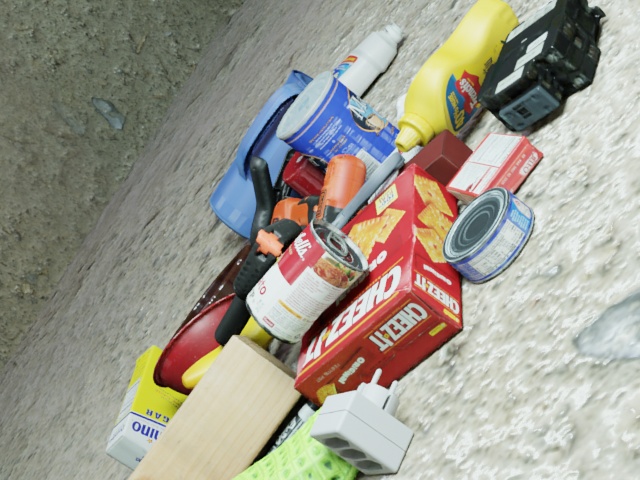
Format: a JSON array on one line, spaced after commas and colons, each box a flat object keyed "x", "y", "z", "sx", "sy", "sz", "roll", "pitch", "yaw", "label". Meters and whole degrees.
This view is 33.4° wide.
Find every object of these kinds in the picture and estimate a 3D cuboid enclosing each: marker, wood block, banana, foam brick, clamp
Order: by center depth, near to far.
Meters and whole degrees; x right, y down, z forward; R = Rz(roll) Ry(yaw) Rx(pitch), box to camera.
[{"x": -0.027, "y": 0.190, "z": 1.054, "sx": 0.121, "sy": 0.020, "sz": 0.020, "roll": -52, "pitch": 17, "yaw": 6, "label": "marker"}, {"x": -0.107, "y": 0.205, "z": 1.078, "sx": 0.206, "sy": 0.090, "sz": 0.091, "roll": -54, "pitch": -5, "yaw": -3, "label": "wood block"}, {"x": -0.060, "y": 0.037, "z": 1.095, "sx": 0.164, "sy": 0.036, "sz": 0.210, "roll": -54, "pitch": -5, "yaw": -7, "label": "clamp"}, {"x": 0.122, "y": -0.067, "z": 1.115, "sx": 0.078, "sy": 0.053, "sz": 0.051, "roll": -40, "pitch": 21, "yaw": 35, "label": "foam brick"}, {"x": -0.080, "y": 0.095, "z": 1.204, "sx": 0.197, "sy": 0.070, "sz": 0.037, "roll": -61, "pitch": -18, "yaw": -27, "label": "banana"}, {"x": -0.061, "y": -0.047, "z": 1.463, "sx": 0.120, "sy": 0.039, "sz": 0.171, "roll": -29, "pitch": -49, "yaw": -51, "label": "clamp"}]

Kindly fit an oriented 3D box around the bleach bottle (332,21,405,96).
[{"x": 0.037, "y": -0.241, "z": 1.676, "sx": 0.251, "sy": 0.068, "sz": 0.102, "roll": -46, "pitch": 18, "yaw": 13, "label": "bleach bottle"}]

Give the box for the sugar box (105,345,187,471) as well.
[{"x": -0.200, "y": 0.218, "z": 1.329, "sx": 0.048, "sy": 0.093, "sz": 0.176, "roll": -45, "pitch": 19, "yaw": 24, "label": "sugar box"}]

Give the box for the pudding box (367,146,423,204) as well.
[{"x": 0.101, "y": -0.076, "z": 1.217, "sx": 0.114, "sy": 0.039, "sz": 0.090, "roll": -49, "pitch": 19, "yaw": 20, "label": "pudding box"}]

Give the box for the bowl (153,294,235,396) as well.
[{"x": -0.118, "y": 0.136, "z": 1.267, "sx": 0.162, "sy": 0.055, "sz": 0.162, "roll": -38, "pitch": -21, "yaw": -18, "label": "bowl"}]

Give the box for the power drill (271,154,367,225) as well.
[{"x": -0.008, "y": 0.002, "z": 1.284, "sx": 0.188, "sy": 0.057, "sz": 0.184, "roll": -21, "pitch": 53, "yaw": 64, "label": "power drill"}]

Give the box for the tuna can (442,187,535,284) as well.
[{"x": 0.149, "y": -0.005, "z": 0.955, "sx": 0.086, "sy": 0.033, "sz": 0.086, "roll": -47, "pitch": 18, "yaw": 20, "label": "tuna can"}]

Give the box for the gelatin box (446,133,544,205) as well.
[{"x": 0.168, "y": -0.066, "z": 1.033, "sx": 0.073, "sy": 0.030, "sz": 0.089, "roll": -52, "pitch": 17, "yaw": -2, "label": "gelatin box"}]

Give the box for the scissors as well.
[{"x": 0.027, "y": -0.025, "z": 1.142, "sx": 0.201, "sy": 0.016, "sz": 0.096, "roll": -48, "pitch": -3, "yaw": -16, "label": "scissors"}]

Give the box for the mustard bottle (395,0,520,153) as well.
[{"x": 0.144, "y": -0.167, "z": 1.153, "sx": 0.058, "sy": 0.096, "sz": 0.191, "roll": 30, "pitch": 70, "yaw": 33, "label": "mustard bottle"}]

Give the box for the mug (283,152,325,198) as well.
[{"x": 0.007, "y": -0.094, "z": 1.423, "sx": 0.093, "sy": 0.081, "sz": 0.117, "roll": -39, "pitch": 22, "yaw": 39, "label": "mug"}]

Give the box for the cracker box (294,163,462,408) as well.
[{"x": 0.057, "y": 0.046, "z": 1.032, "sx": 0.164, "sy": 0.072, "sz": 0.213, "roll": -44, "pitch": 20, "yaw": 29, "label": "cracker box"}]

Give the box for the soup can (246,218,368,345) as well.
[{"x": -0.013, "y": 0.039, "z": 0.992, "sx": 0.102, "sy": 0.068, "sz": 0.068, "roll": -48, "pitch": 17, "yaw": 19, "label": "soup can"}]

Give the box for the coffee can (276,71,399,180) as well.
[{"x": 0.031, "y": -0.126, "z": 1.321, "sx": 0.103, "sy": 0.140, "sz": 0.103, "roll": -47, "pitch": 18, "yaw": 20, "label": "coffee can"}]

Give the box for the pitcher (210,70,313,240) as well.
[{"x": -0.059, "y": -0.120, "z": 1.555, "sx": 0.243, "sy": 0.149, "sz": 0.145, "roll": -52, "pitch": 17, "yaw": 14, "label": "pitcher"}]
